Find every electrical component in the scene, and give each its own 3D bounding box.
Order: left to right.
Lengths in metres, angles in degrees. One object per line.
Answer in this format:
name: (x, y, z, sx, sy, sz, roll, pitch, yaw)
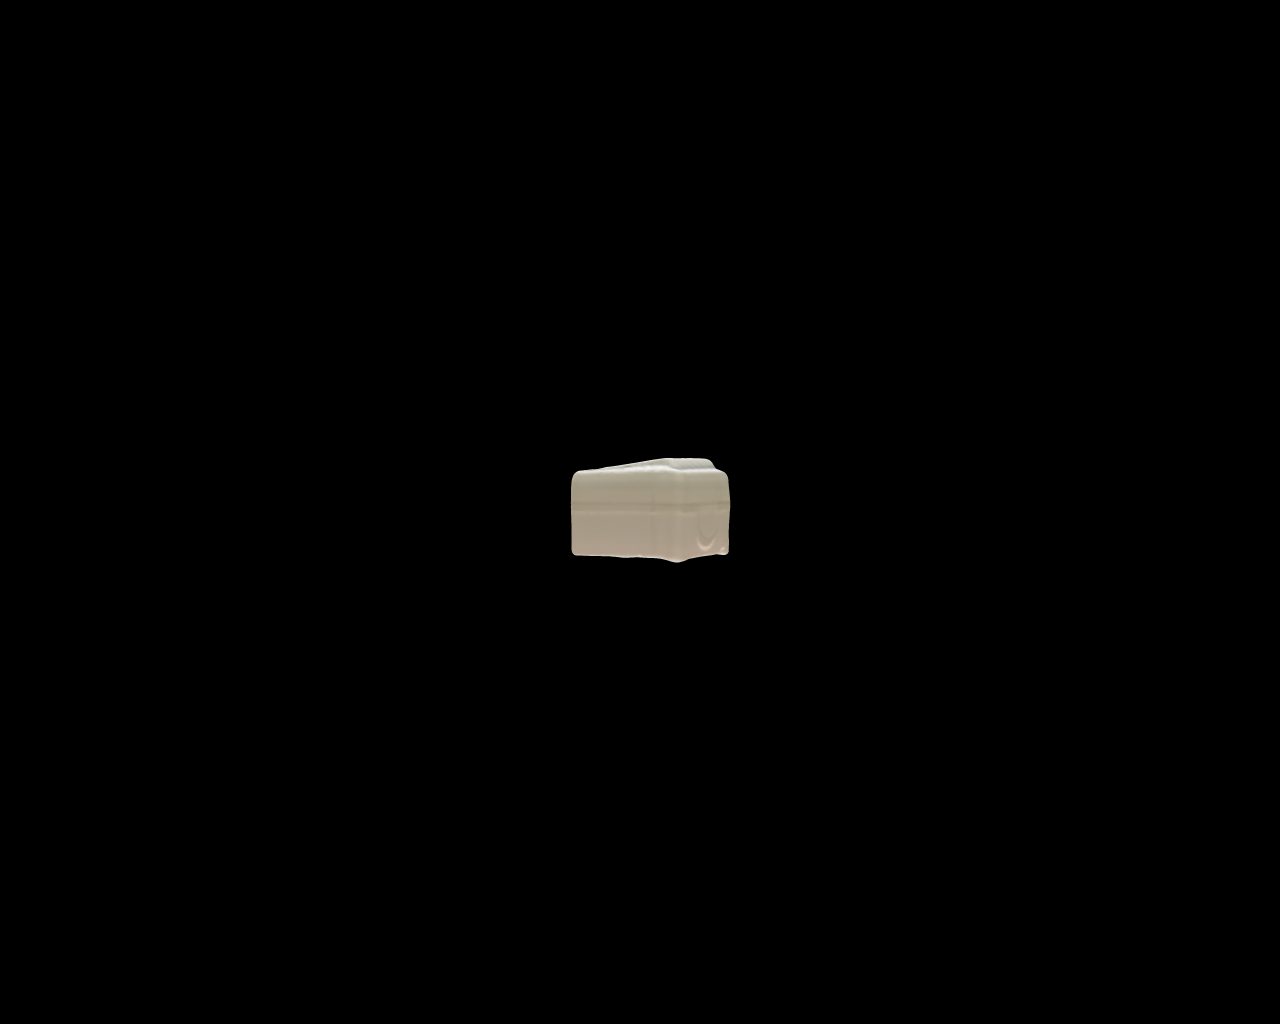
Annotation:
electrical component: (0.001, -0.003, 0.650, 0.096, 0.061, 0.062, 1, 3, 34)
